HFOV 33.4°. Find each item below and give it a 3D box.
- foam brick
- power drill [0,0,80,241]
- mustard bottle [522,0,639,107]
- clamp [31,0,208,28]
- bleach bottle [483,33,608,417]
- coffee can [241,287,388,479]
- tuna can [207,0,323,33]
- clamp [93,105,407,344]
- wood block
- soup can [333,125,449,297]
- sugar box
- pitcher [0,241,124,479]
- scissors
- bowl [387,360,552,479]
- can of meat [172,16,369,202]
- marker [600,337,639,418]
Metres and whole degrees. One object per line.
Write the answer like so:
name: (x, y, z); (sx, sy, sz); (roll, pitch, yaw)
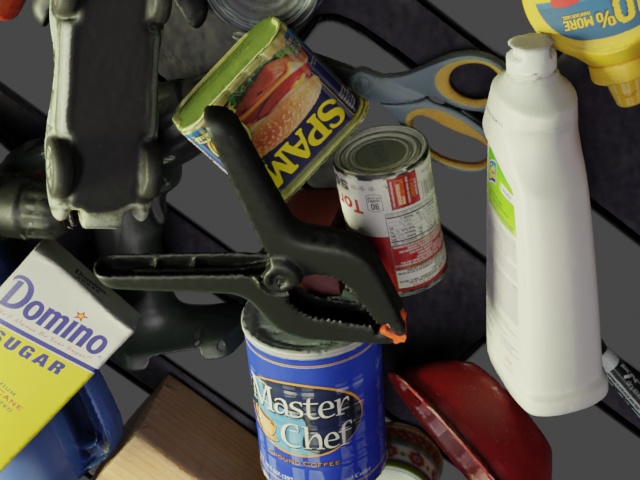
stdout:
foam brick: (-0.005, 0.001, 0.771); (0.051, 0.078, 0.053); (-1, 118, 15)
power drill: (-0.248, -0.093, 0.744); (0.184, 0.057, 0.188); (5, 92, 14)
mustard bottle: (0.167, -0.171, 0.650); (0.096, 0.058, 0.191); (-13, 114, 20)
clamp: (-0.146, -0.218, 0.706); (0.120, 0.039, 0.171); (-9, 111, 0)
bleach bottle: (0.146, -0.011, 0.707); (0.068, 0.103, 0.251); (-14, 121, -9)
coffee can: (-0.002, 0.111, 0.811); (0.103, 0.102, 0.140); (2, 121, 12)
tuna can: (-0.036, -0.179, 0.707); (0.086, 0.033, 0.086); (6, 119, 10)
clamp: (-0.026, 0.007, 0.699); (0.209, 0.036, 0.165); (23, 129, -14)
wood block: (-0.081, 0.222, 0.901); (0.206, 0.090, 0.090); (38, 119, -8)
soup can: (0.050, -0.020, 0.744); (0.068, 0.068, 0.102); (-3, 126, 15)
sugar box: (-0.222, 0.092, 0.773); (0.093, 0.048, 0.176); (42, 101, -10)
pitcher: (-0.266, 0.089, 0.855); (0.149, 0.145, 0.243); (-24, 111, -15)
scissors: (0.046, -0.119, 0.729); (0.201, 0.016, 0.096); (34, 121, -7)
bowl: (0.122, 0.143, 0.797); (0.055, 0.162, 0.162); (-40, 106, -7)
can of meat: (-0.033, -0.084, 0.701); (0.102, 0.057, 0.083); (-46, 117, 4)
marker: (0.230, 0.107, 0.807); (0.020, 0.020, 0.121); (-36, 105, 27)
